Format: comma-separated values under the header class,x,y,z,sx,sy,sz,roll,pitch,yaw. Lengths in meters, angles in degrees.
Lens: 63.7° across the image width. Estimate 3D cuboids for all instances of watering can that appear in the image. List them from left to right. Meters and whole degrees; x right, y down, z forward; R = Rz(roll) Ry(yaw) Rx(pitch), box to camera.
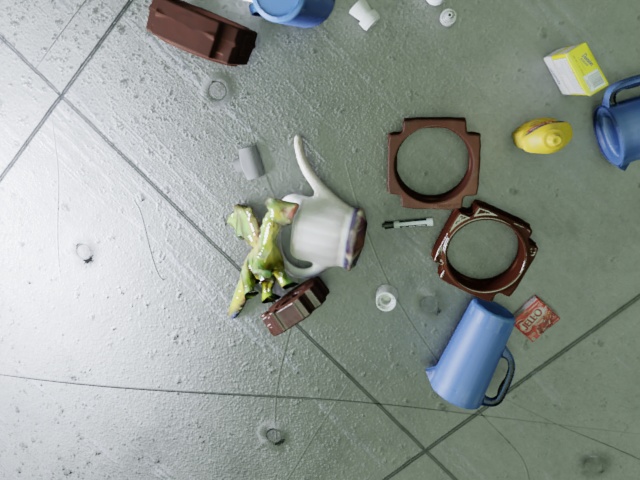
class,x,y,z,sx,sy,sz,roll,pitch,yaw
watering can,0.004,-0.061,1.219,0.224,0.105,0.343,12,107,8

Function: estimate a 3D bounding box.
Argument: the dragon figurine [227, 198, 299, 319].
class,x,y,z,sx,sy,sz,roll,pitch,yaw
dragon figurine,-0.168,0.029,1.266,0.404,0.122,0.246,-36,65,45
